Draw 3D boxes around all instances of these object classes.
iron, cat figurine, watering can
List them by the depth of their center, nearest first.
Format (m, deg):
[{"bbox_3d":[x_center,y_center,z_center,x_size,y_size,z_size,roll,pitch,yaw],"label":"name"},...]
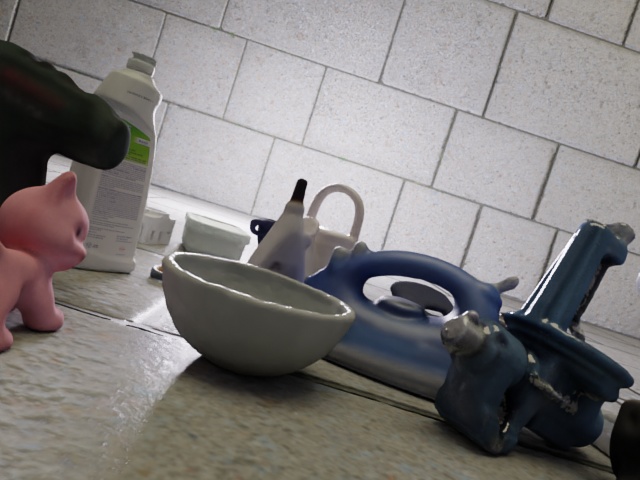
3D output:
[{"bbox_3d":[-0.208,0.004,0.403,0.067,0.118,0.128,18,3,0],"label":"cat figurine"},{"bbox_3d":[0.080,0.071,0.616,0.258,0.141,0.119,18,3,7],"label":"iron"},{"bbox_3d":[0.010,0.004,0.916,0.101,0.194,0.173,18,3,2],"label":"watering can"}]

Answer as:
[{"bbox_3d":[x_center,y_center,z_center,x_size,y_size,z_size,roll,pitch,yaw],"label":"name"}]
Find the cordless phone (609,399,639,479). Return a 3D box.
[{"bbox_3d":[0.308,0.133,0.423,0.147,0.185,0.094,20,4,37],"label":"cordless phone"}]

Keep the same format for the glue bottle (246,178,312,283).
[{"bbox_3d":[-0.043,0.013,0.659,0.078,0.173,0.037,16,4,-34],"label":"glue bottle"}]

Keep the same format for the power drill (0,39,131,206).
[{"bbox_3d":[-0.303,-0.082,0.534,0.229,0.208,0.076,18,3,3],"label":"power drill"}]

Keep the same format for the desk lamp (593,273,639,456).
[{"bbox_3d":[0.356,0.126,0.558,0.118,0.213,0.203,17,3,-13],"label":"desk lamp"}]

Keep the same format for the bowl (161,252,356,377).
[{"bbox_3d":[-0.059,0.069,0.485,0.167,0.075,0.167,18,3,-1],"label":"bowl"}]

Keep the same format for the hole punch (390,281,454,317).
[{"bbox_3d":[0.144,0.111,0.749,0.109,0.091,0.100,16,4,-31],"label":"hole punch"}]

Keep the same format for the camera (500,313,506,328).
[{"bbox_3d":[0.241,0.138,0.739,0.142,0.101,0.137,20,4,36],"label":"camera"}]

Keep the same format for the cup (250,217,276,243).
[{"bbox_3d":[-0.097,0.010,1.122,0.118,0.095,0.091,15,4,-45],"label":"cup"}]

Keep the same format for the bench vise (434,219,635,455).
[{"bbox_3d":[0.206,0.078,0.496,0.121,0.220,0.208,21,4,42],"label":"bench vise"}]

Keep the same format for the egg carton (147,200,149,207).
[{"bbox_3d":[-0.420,-0.082,1.137,0.151,0.069,0.107,15,4,-36],"label":"egg carton"}]
